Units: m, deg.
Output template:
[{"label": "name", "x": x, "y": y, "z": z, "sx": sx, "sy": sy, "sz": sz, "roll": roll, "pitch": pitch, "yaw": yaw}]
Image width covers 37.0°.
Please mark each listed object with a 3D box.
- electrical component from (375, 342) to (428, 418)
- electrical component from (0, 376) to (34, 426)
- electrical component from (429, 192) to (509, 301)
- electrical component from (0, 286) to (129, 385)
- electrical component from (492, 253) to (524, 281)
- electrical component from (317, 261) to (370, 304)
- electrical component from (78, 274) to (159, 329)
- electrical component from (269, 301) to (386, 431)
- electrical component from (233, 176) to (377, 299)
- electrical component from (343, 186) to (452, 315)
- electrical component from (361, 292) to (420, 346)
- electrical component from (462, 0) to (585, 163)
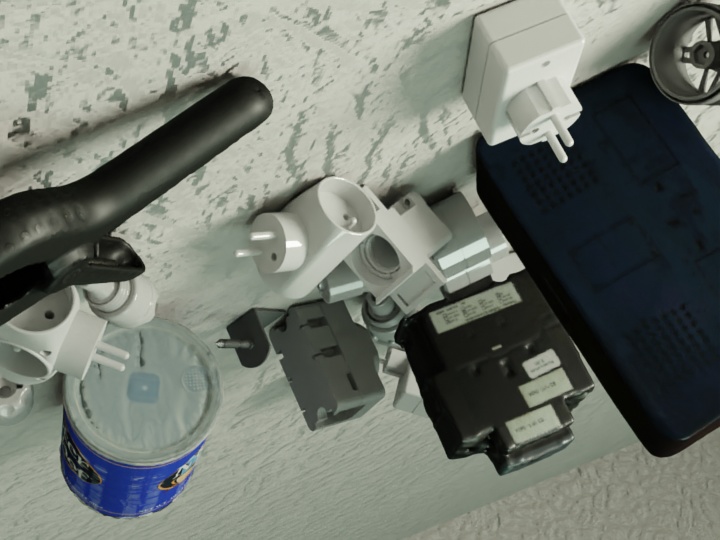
[{"label": "electrical component", "x": 0.044, "y": 0.083, "z": 1.001, "sx": 0.076, "sy": 0.083, "sz": 0.047, "roll": 17, "pitch": 151, "yaw": -4}, {"label": "electrical component", "x": -0.233, "y": 0.087, "z": 0.711, "sx": 0.035, "sy": 0.035, "sz": 0.061, "roll": -18, "pitch": 161, "yaw": -22}, {"label": "electrical component", "x": 0.087, "y": -0.020, "z": 0.803, "sx": 0.074, "sy": 0.052, "sz": 0.138, "roll": -26, "pitch": 161, "yaw": 1}, {"label": "electrical component", "x": -0.170, "y": 0.039, "z": 0.611, "sx": 0.079, "sy": 0.044, "sz": 0.077, "roll": 23, "pitch": 148, "yaw": -8}, {"label": "electrical component", "x": 0.121, "y": 0.023, "z": 0.969, "sx": 0.077, "sy": 0.043, "sz": 0.079, "roll": -24, "pitch": 161, "yaw": -5}, {"label": "electrical component", "x": 0.000, "y": 0.000, "z": 0.767, "sx": 0.065, "sy": 0.044, "sz": 0.044, "roll": -15, "pitch": 159, "yaw": -14}, {"label": "electrical component", "x": -0.145, "y": 0.013, "z": 0.629, "sx": 0.035, "sy": 0.035, "sz": 0.061, "roll": -28, "pitch": 157, "yaw": 8}, {"label": "electrical component", "x": -0.023, "y": 0.073, "z": 0.851, "sx": 0.056, "sy": 0.089, "sz": 0.050, "roll": -10, "pitch": 156, "yaw": -37}, {"label": "electrical component", "x": -0.041, "y": -0.018, "z": 0.663, "sx": 0.079, "sy": 0.043, "sz": 0.077, "roll": -7, "pitch": 153, "yaw": -43}, {"label": "electrical component", "x": 0.024, "y": -0.017, "z": 0.709, "sx": 0.042, "sy": 0.081, "sz": 0.064, "roll": -42, "pitch": 178, "yaw": 40}, {"label": "electrical component", "x": 0.021, "y": 0.032, "z": 0.872, "sx": 0.048, "sy": 0.048, "sz": 0.062, "roll": -27, "pitch": 154, "yaw": 4}, {"label": "electrical component", "x": 0.096, "y": -0.094, "z": 0.586, "sx": 0.047, "sy": 0.075, "sz": 0.083, "roll": -23, "pitch": 161, "yaw": -8}]
